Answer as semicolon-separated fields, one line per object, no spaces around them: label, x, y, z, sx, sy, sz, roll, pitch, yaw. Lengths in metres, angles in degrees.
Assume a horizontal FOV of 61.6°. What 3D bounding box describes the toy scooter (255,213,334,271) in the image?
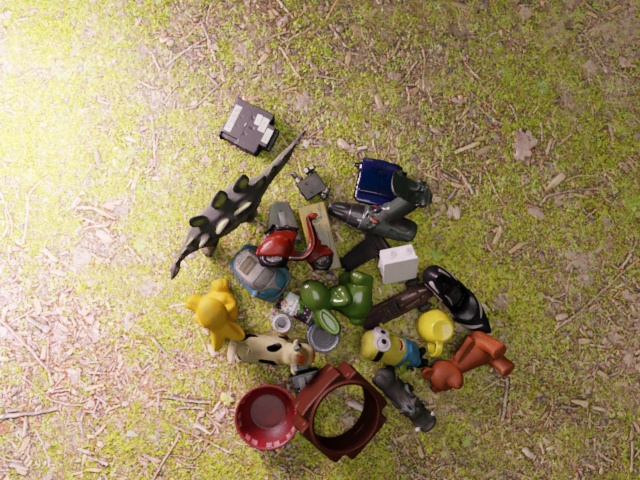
toy scooter;-0.057;0.001;1.255;0.184;0.075;0.135;3;88;-7

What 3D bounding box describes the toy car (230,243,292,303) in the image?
toy car;-0.154;0.072;1.315;0.162;0.103;0.109;40;87;16

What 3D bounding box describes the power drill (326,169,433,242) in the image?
power drill;0.153;-0.078;1.290;0.232;0.207;0.086;23;50;-14

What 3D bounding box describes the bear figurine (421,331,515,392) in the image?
bear figurine;0.364;0.320;1.345;0.196;0.132;0.120;-38;124;-11

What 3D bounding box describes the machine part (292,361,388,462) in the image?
machine part;0.049;0.418;1.309;0.201;0.087;0.201;-47;110;-11

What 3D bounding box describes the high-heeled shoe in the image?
high-heeled shoe;0.353;0.152;1.338;0.249;0.145;0.086;39;87;0

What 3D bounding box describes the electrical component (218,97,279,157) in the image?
electrical component;-0.174;-0.279;1.360;0.134;0.058;0.115;28;89;-3

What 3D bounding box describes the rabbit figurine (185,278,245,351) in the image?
rabbit figurine;-0.254;0.181;1.286;0.122;0.173;0.162;-21;86;-8

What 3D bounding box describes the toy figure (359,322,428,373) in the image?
toy figure;0.183;0.279;1.342;0.180;0.082;0.089;25;108;-26

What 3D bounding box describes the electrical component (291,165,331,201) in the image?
electrical component;-0.018;-0.144;1.372;0.078;0.045;0.102;-28;90;-5

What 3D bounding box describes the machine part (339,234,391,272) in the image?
machine part;0.114;0.033;1.379;0.139;0.039;0.084;-30;95;-7

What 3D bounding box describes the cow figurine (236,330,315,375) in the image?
cow figurine;-0.108;0.271;1.315;0.195;0.127;0.085;7;91;-1

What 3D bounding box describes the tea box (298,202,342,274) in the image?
tea box;-0.003;-0.004;1.343;0.068;0.098;0.169;-16;88;-5

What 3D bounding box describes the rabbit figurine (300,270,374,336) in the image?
rabbit figurine;0.029;0.147;1.316;0.170;0.121;0.159;7;89;-18

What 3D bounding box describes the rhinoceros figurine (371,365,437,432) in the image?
rhinoceros figurine;0.212;0.393;1.341;0.073;0.112;0.190;-43;83;-6

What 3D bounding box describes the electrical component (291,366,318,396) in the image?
electrical component;-0.036;0.346;1.358;0.075;0.048;0.119;-10;91;-4

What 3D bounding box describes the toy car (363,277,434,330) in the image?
toy car;0.197;0.169;1.376;0.202;0.053;0.089;-25;87;-3

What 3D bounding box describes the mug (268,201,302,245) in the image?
mug;-0.096;-0.043;1.339;0.081;0.109;0.107;-12;76;0

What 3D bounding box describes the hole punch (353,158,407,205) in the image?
hole punch;0.150;-0.149;1.364;0.142;0.092;0.115;12;84;0

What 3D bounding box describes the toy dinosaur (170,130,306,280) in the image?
toy dinosaur;-0.202;-0.082;1.283;0.105;0.198;0.471;42;88;-5
